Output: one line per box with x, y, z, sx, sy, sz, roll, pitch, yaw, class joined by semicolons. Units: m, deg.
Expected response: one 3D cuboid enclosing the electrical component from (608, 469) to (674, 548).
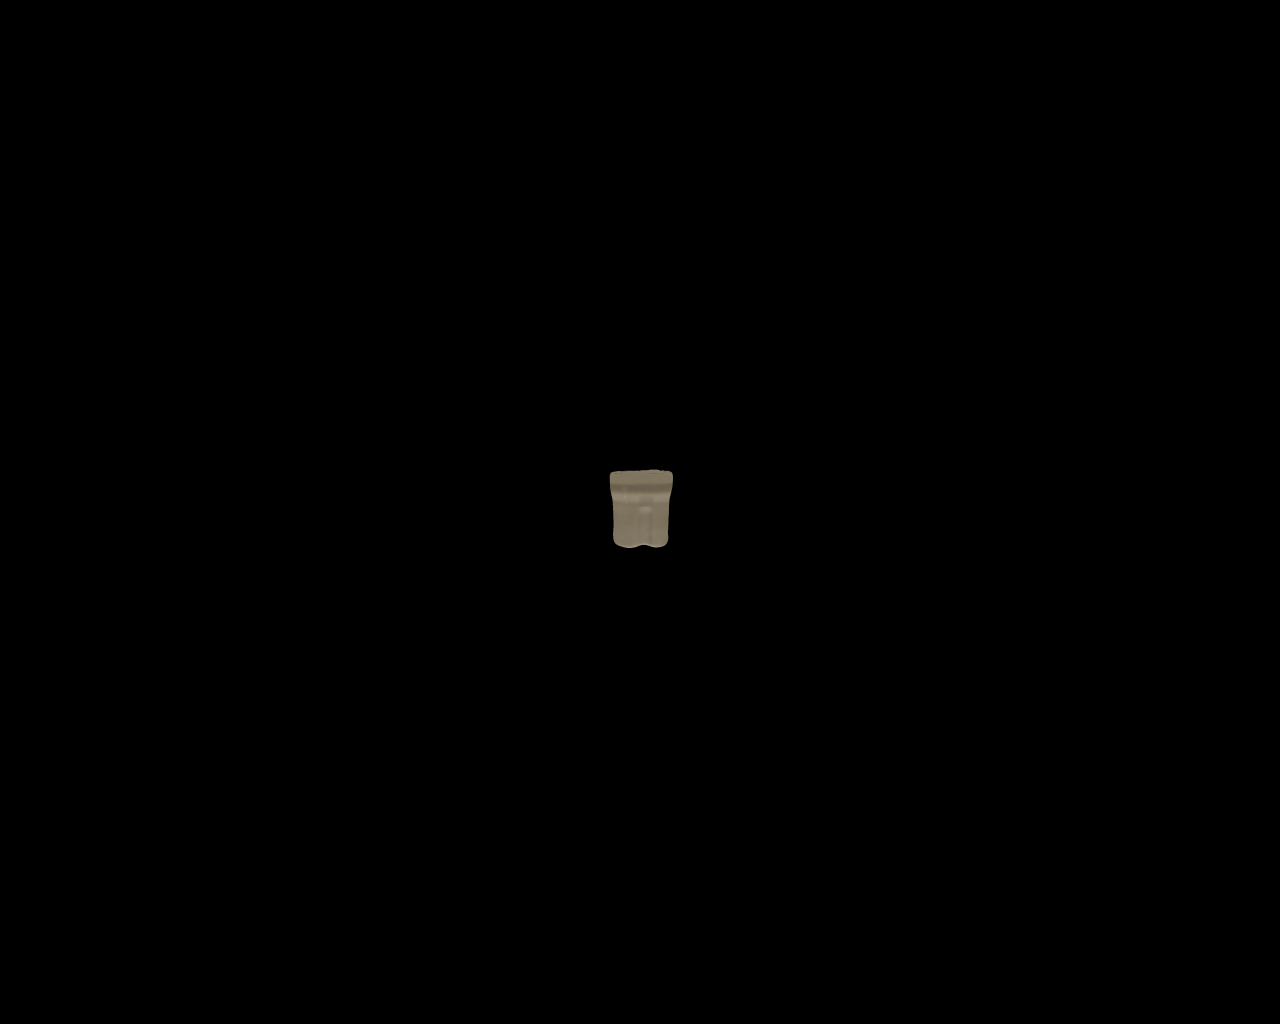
0.001;-0.003;0.650;0.040;0.046;0.040;0;4;0;electrical component
